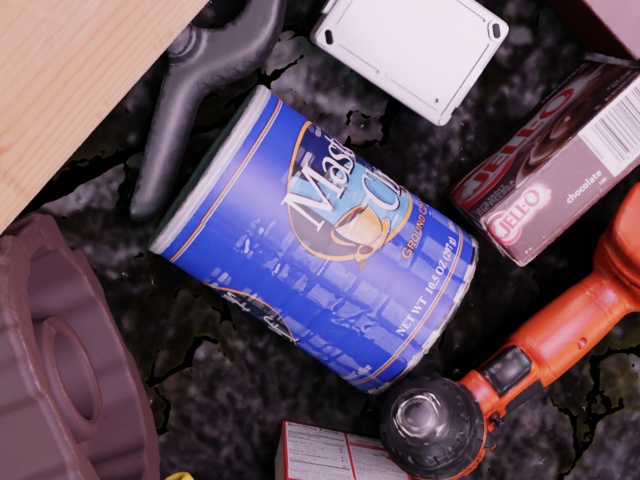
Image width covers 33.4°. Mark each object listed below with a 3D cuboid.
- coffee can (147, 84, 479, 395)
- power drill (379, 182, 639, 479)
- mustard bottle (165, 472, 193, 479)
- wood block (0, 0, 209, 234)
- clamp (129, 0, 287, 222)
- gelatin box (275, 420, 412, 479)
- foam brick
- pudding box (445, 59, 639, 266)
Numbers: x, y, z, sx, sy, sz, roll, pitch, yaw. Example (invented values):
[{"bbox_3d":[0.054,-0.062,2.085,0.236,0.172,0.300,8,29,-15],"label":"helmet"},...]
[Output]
[{"bbox_3d":[-0.004,0.001,0.558,0.140,0.103,0.103,35,98,-10],"label":"coffee can"},{"bbox_3d":[0.110,0.054,0.549,0.187,0.184,0.057,-39,74,-1],"label":"power drill"},{"bbox_3d":[-0.045,0.218,0.605,0.058,0.096,0.191,-23,102,1],"label":"mustard bottle"},{"bbox_3d":[-0.143,-0.095,0.481,0.206,0.090,0.090,-52,142,-15],"label":"wood block"},{"bbox_3d":[-0.086,-0.109,0.564,0.120,0.039,0.171,38,91,-5],"label":"clamp"},{"bbox_3d":[0.012,0.136,0.595,0.073,0.089,0.030,11,101,-6],"label":"gelatin box"},{"bbox_3d":[0.154,-0.131,0.553,0.053,0.078,0.051,-44,103,6],"label":"foam brick"},{"bbox_3d":[0.125,-0.044,0.564,0.113,0.090,0.039,-41,103,4],"label":"pudding box"}]
